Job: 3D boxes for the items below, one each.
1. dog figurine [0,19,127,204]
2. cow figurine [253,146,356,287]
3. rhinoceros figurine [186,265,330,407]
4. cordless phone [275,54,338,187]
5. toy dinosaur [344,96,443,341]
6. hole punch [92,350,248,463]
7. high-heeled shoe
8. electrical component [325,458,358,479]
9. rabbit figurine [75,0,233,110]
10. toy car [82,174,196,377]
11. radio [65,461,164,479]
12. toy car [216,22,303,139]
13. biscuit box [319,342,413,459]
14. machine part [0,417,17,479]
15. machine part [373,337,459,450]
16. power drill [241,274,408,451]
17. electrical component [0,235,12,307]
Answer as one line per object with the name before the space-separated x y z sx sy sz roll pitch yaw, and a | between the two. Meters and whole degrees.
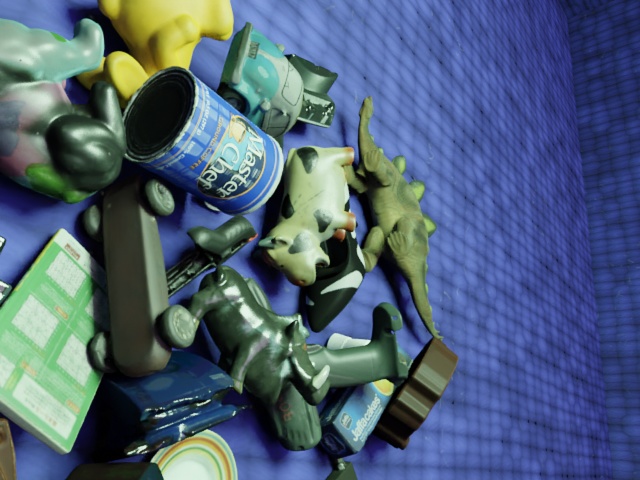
dog figurine | -0.284 -0.112 0.424 0.219 0.109 0.191 -18 99 -51
cow figurine | -0.021 -0.034 0.723 0.127 0.085 0.195 5 74 -13
rhinoceros figurine | -0.070 0.115 0.602 0.112 0.073 0.190 -43 93 -22
cordless phone | -0.041 -0.164 0.786 0.146 0.089 0.184 3 90 -52
toy dinosaur | 0.140 -0.017 0.944 0.198 0.105 0.470 -26 106 -55
hole punch | -0.155 0.152 0.518 0.142 0.116 0.092 0 73 -52
high-heeled shoe | -0.002 -0.002 0.777 0.145 0.086 0.249 49 40 -31
electrical component | 0.028 0.351 0.765 0.063 0.021 0.094 -27 103 -51
rabbit figurine | -0.173 -0.188 0.586 0.162 0.122 0.173 -24 118 -49
toy car | -0.173 0.030 0.511 0.053 0.089 0.202 41 29 -59
radio | -0.160 0.301 0.433 0.131 0.073 0.229 -72 156 -64
toy car | -0.073 -0.172 0.659 0.103 0.161 0.109 15 61 -8
biscuit box | 0.066 0.229 0.803 0.059 0.063 0.203 51 42 -5
machine part | -0.305 0.199 0.333 0.201 0.087 0.201 1 81 -52
machine part | 0.150 0.238 0.841 0.056 0.179 0.179 34 41 11
power drill | 0.004 0.139 0.687 0.207 0.086 0.231 -12 96 -23
electrical component | -0.309 0.025 0.398 0.134 0.058 0.115 44 51 -35
